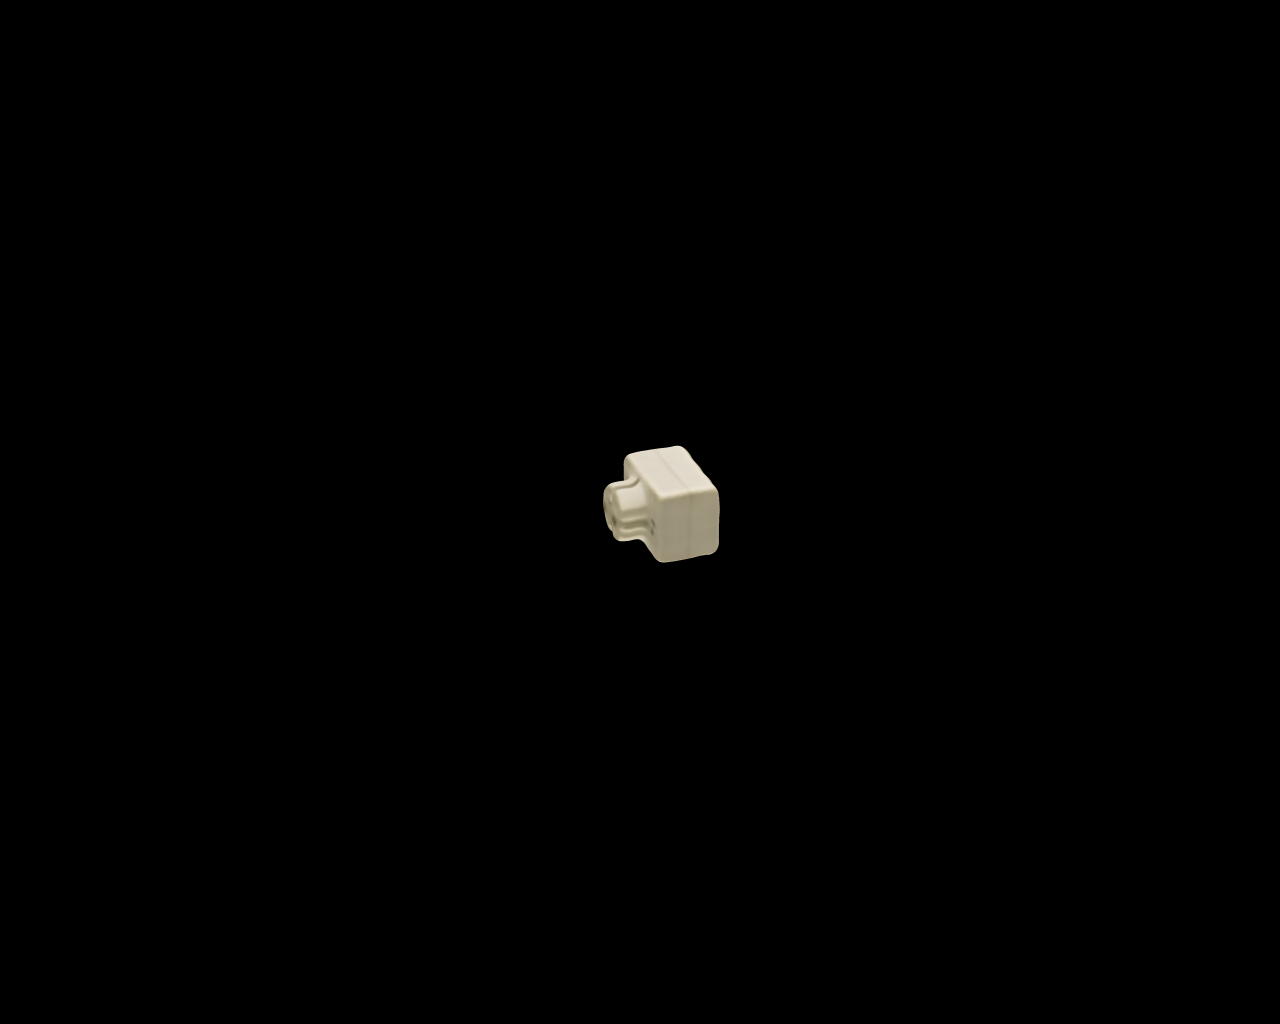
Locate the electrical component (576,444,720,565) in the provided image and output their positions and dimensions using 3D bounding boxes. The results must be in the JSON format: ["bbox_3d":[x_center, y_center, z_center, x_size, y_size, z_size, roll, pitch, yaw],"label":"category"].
[{"bbox_3d":[0.001,-0.003,0.650,0.077,0.047,0.066,-9,30,-16],"label":"electrical component"}]
